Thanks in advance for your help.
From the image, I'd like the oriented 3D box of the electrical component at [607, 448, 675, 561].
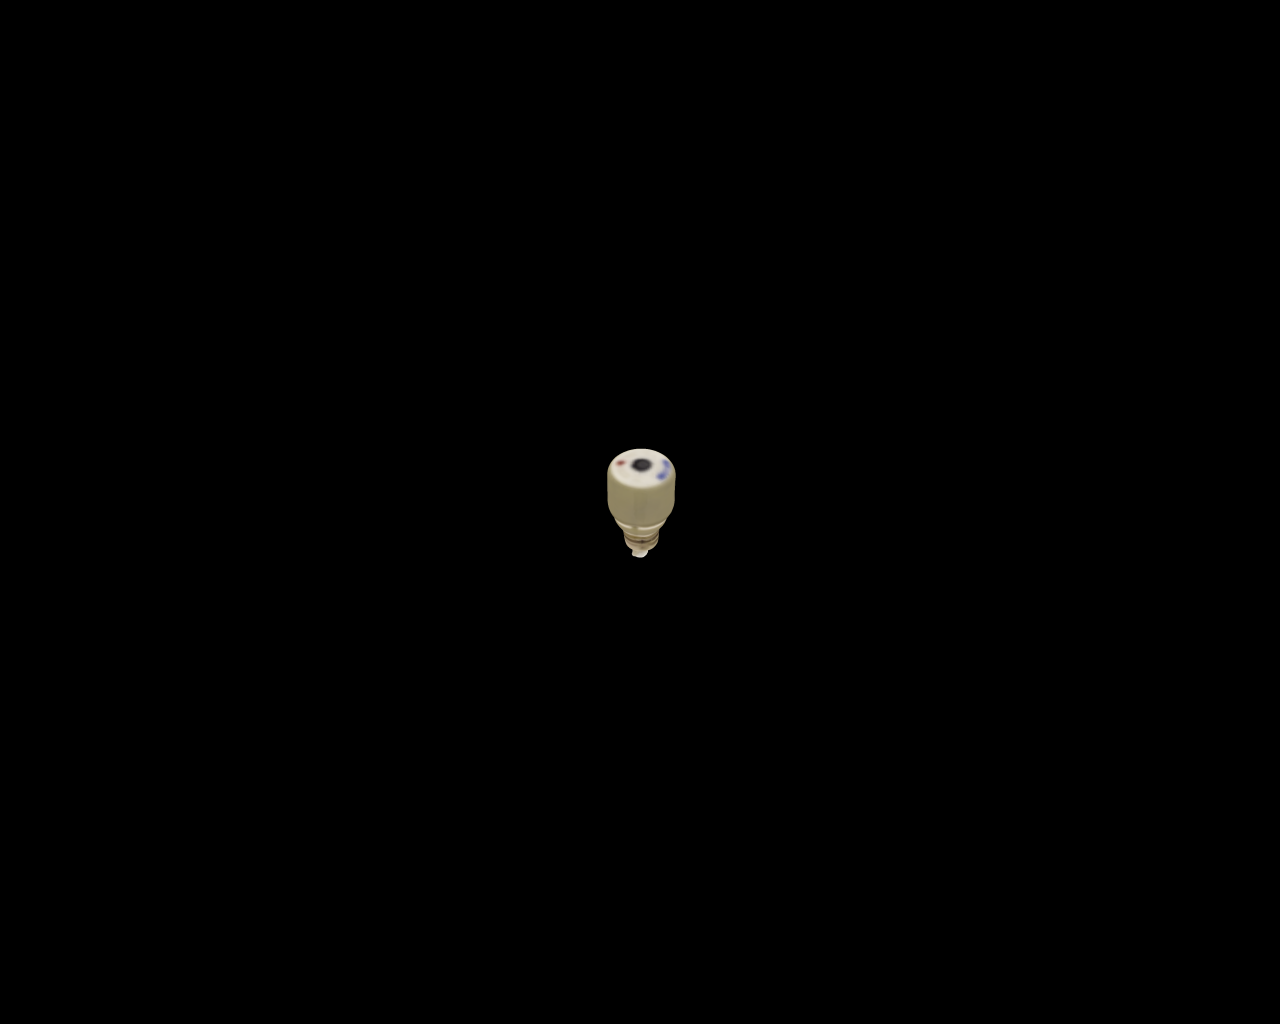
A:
[{"bbox_3d":[0.001,-0.003,0.650,0.040,0.078,0.040,0,42,0],"label":"electrical component"}]
